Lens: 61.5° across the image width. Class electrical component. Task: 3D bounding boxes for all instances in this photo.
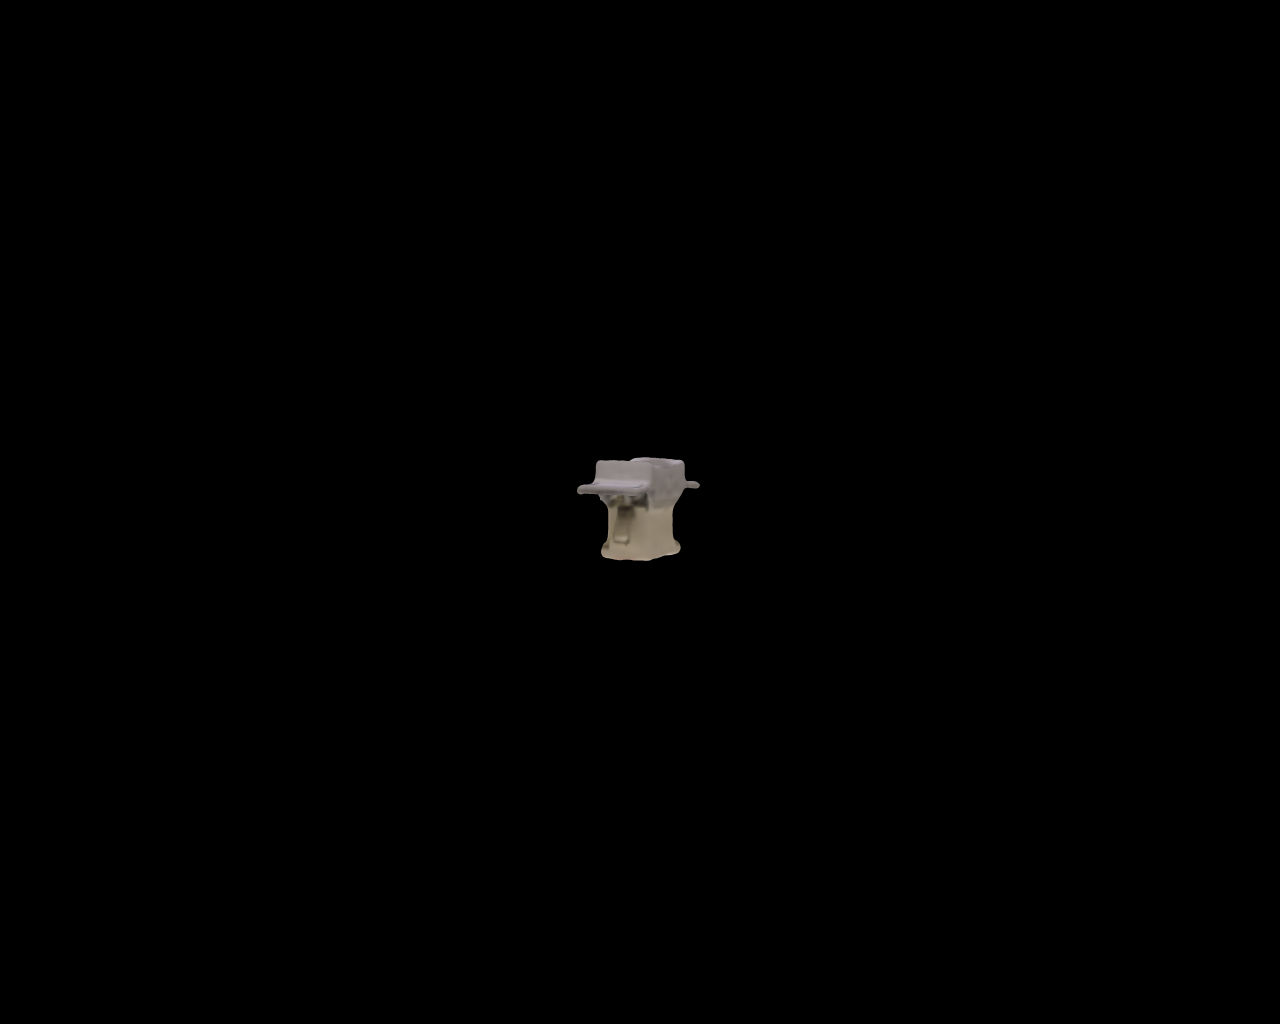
[{"bbox_3d":[0.001,-0.003,0.650,0.042,0.063,0.081,3,6,32],"label":"electrical component"}]
